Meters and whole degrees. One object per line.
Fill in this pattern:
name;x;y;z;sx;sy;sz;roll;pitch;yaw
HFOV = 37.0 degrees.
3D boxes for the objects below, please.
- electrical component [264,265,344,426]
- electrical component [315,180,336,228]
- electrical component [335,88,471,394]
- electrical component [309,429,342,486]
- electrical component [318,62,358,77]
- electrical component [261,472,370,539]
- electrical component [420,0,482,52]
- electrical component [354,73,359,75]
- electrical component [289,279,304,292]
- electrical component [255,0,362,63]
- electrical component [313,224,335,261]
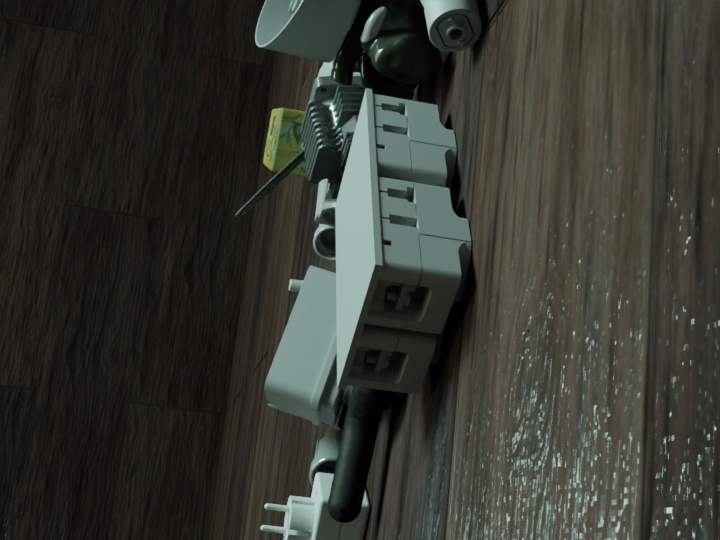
electrical component;-0.031;0.063;0.875;0.078;0.057;0.113;92;-163;-70
electrical component;-0.009;-0.073;0.995;0.089;0.050;0.055;122;155;-68
electrical component;0.024;-0.021;0.712;0.186;0.060;0.105;-92;14;-49
electrical component;-0.020;0.158;0.885;0.046;0.040;0.040;-87;9;-66
electrical component;-0.012;-0.207;1.130;0.047;0.055;0.055;137;141;-69
electrical component;-0.038;0.196;0.835;0.047;0.077;0.065;-112;32;-73
electrical component;0.059;-0.175;0.708;0.044;0.044;0.065;109;161;-48
electrical component;-0.001;-0.158;1.052;0.040;0.040;0.078;-109;29;-71
electrical component;-0.039;0.019;1.052;0.035;0.061;0.035;-171;90;-81
electrical component;-0.034;-0.206;0.807;0.099;0.064;0.099;-163;90;-77
electrical component;-0.027;-0.037;1.106;0.046;0.040;0.040;-86;9;-62
